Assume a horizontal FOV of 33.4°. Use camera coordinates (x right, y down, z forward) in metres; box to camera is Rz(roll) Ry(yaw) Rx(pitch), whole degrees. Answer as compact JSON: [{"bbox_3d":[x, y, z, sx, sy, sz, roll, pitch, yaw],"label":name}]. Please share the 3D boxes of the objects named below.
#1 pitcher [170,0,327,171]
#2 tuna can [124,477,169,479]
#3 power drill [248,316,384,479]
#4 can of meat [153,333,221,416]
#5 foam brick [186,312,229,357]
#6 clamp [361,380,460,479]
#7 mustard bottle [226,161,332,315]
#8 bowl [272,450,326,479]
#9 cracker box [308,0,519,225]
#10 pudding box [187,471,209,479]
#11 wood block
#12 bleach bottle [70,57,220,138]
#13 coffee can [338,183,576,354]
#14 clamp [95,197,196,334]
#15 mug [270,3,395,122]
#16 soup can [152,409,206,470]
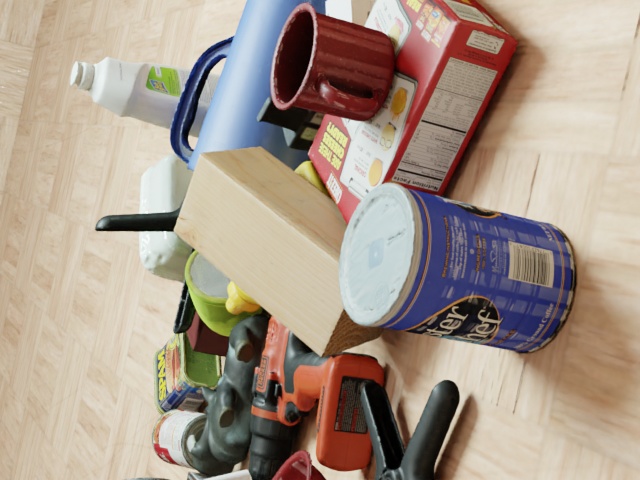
[{"bbox_3d":[-0.061,-0.172,1.184,0.145,0.149,0.243,20,94,67],"label":"pitcher"},{"bbox_3d":[-0.224,0.327,1.353,0.086,0.086,0.034,-39,47,52],"label":"tuna can"},{"bbox_3d":[-0.014,0.167,1.035,0.188,0.057,0.184,6,88,63],"label":"power drill"},{"bbox_3d":[-0.166,0.163,1.342,0.084,0.057,0.102,-49,38,41],"label":"can of meat"},{"bbox_3d":[-0.131,0.098,1.302,0.051,0.052,0.078,-66,29,23],"label":"foam brick"},{"bbox_3d":[0.065,0.195,0.888,0.120,0.039,0.171,1,80,65],"label":"clamp"},{"bbox_3d":[-0.037,0.014,1.095,0.192,0.058,0.096,-46,69,30],"label":"mustard bottle"},{"bbox_3d":[-0.024,0.268,0.928,0.162,0.055,0.162,-59,11,18],"label":"bowl"},{"bbox_3d":[0.078,-0.123,0.962,0.214,0.072,0.164,-66,27,25],"label":"cracker box"},{"bbox_3d":[-0.125,0.325,1.209,0.114,0.039,0.090,24,100,63],"label":"pudding box"},{"bbox_3d":[-0.027,0.006,0.989,0.206,0.090,0.091,38,120,29],"label":"wood block"},{"bbox_3d":[-0.172,-0.171,1.273,0.068,0.250,0.102,-60,31,32],"label":"bleach bottle"},{"bbox_3d":[0.099,0.023,0.778,0.103,0.140,0.103,-36,48,54],"label":"coffee can"},{"bbox_3d":[-0.152,-0.016,1.266,0.209,0.164,0.036,-48,17,-22],"label":"clamp"},{"bbox_3d":[0.015,-0.143,0.916,0.093,0.081,0.117,-67,27,26],"label":"mug"},{"bbox_3d":[-0.151,0.237,1.266,0.102,0.068,0.068,-11,69,61],"label":"soup can"}]
